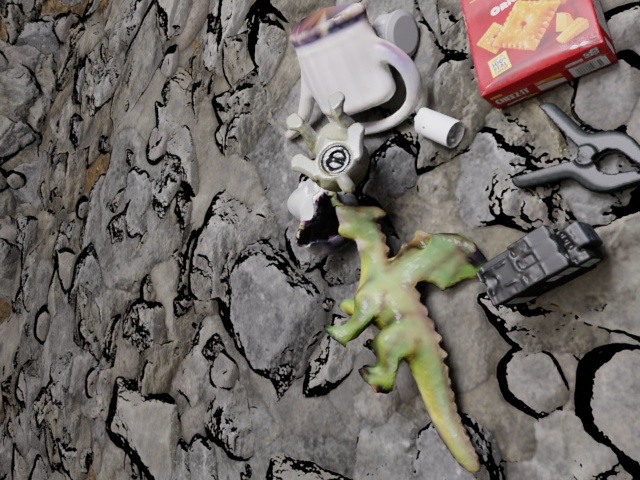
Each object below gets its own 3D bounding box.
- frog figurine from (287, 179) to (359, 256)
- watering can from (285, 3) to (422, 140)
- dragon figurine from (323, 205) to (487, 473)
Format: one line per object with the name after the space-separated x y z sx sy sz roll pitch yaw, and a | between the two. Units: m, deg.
0.003 -0.047 0.933 0.161 0.122 0.136 -131 48 -76 | frog figurine
0.016 -0.279 0.902 0.347 0.106 0.221 -1 124 45 | watering can
0.148 0.096 0.764 0.416 0.121 0.241 45 104 28 | dragon figurine
